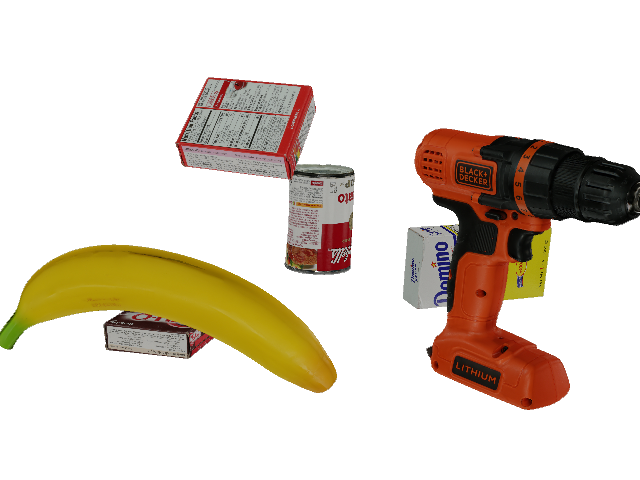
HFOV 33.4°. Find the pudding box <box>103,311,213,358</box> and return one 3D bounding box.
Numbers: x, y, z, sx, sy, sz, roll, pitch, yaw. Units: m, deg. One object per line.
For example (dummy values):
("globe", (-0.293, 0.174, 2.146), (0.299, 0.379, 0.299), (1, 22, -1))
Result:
("pudding box", (-0.190, 0.107, 1.285), (0.114, 0.039, 0.090), (2, 14, 18))

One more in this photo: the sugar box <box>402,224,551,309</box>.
("sugar box", (0.188, 0.027, 1.281), (0.176, 0.093, 0.048), (-6, 20, -23))

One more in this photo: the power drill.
("power drill", (0.142, 0.019, 0.755), (0.057, 0.188, 0.185), (-12, 21, -38))

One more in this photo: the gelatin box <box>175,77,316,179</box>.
("gelatin box", (-0.055, -0.085, 0.805), (0.089, 0.073, 0.030), (7, -37, 15))

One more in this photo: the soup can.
("soup can", (-0.001, -0.023, 1.082), (0.068, 0.102, 0.068), (2, 13, -1))

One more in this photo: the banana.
("banana", (-0.085, 0.039, 0.608), (0.198, 0.070, 0.037), (8, 24, 5))
